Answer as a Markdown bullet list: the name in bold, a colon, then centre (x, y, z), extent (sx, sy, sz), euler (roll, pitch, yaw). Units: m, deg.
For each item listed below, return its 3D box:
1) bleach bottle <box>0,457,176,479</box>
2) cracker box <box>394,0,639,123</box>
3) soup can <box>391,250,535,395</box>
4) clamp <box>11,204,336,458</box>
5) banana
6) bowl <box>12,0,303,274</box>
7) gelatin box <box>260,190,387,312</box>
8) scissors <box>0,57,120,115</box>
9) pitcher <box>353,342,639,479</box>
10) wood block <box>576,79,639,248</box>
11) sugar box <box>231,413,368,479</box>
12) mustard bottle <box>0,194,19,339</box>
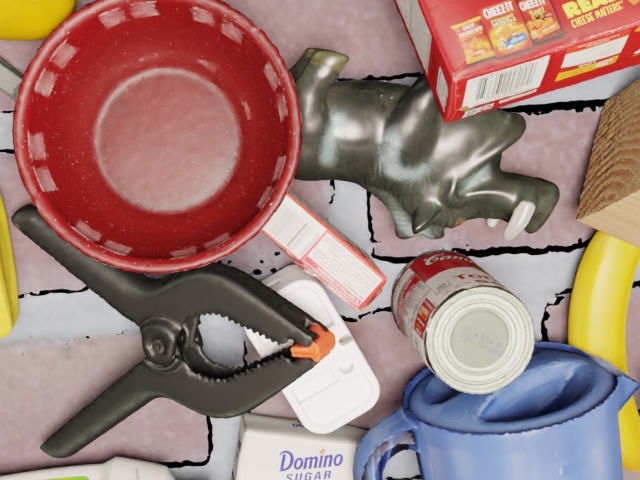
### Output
- **bleach bottle**: centre (-0.186, 0.195, 0.662), extent (0.250, 0.102, 0.068), euler (-9, 144, -6)
- **cracker box**: centre (0.110, -0.189, 0.595), extent (0.164, 0.072, 0.214), euler (-18, 73, -4)
- **soup can**: centre (0.086, 0.049, 0.664), extent (0.068, 0.102, 0.068), euler (-1, 101, -7)
- **clamp**: centre (-0.095, 0.050, 0.639), extent (0.210, 0.036, 0.164), euler (-7, 101, 23)
- **banana**: centre (0.199, 0.063, 0.714), extent (0.069, 0.037, 0.198), euler (3, 100, -7)
- **bowl**: centre (-0.091, -0.061, 0.619), extent (0.162, 0.055, 0.162), euler (0, 88, -1)
- **gelatin box**: centre (-0.004, 0.001, 0.658), extent (0.089, 0.073, 0.030), euler (40, 93, -13)
- **scissors**: centre (-0.155, -0.091, 0.651), extent (0.096, 0.016, 0.201), euler (-34, 103, -2)
- **pitcher**: centre (0.126, 0.199, 0.689), extent (0.149, 0.144, 0.243), euler (0, 108, 34)
- **wood block**: centre (0.279, -0.024, 0.668), extent (0.206, 0.090, 0.090), euler (22, 71, -11)
- **sugar box**: centre (-0.021, 0.208, 0.712), extent (0.093, 0.048, 0.176), euler (9, 96, -9)
- **mustard bottle**: centre (-0.283, 0.022, 0.635), extent (0.191, 0.058, 0.096), euler (-7, 103, -6)
